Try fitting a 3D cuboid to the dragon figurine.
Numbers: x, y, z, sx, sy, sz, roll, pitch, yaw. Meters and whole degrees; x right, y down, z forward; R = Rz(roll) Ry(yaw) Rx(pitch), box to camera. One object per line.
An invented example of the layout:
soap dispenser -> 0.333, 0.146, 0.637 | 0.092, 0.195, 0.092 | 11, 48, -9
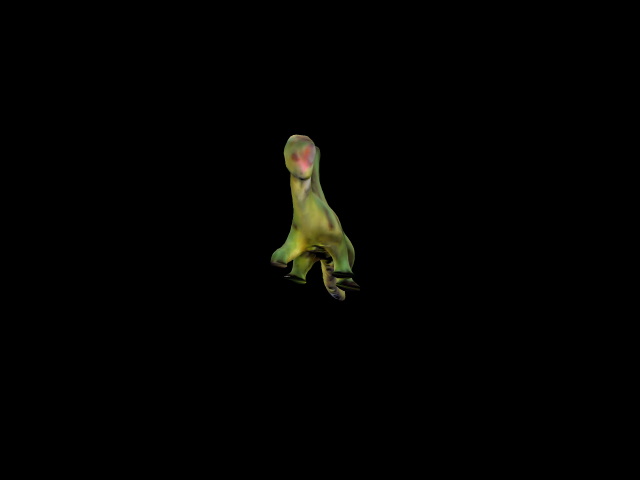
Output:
dragon figurine -> 0.003, -0.043, 0.850 | 0.122, 0.246, 0.405 | -2, -16, 7
